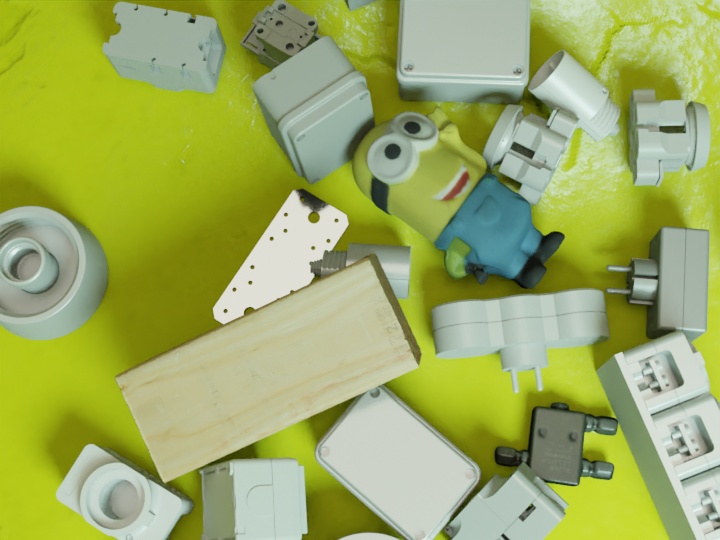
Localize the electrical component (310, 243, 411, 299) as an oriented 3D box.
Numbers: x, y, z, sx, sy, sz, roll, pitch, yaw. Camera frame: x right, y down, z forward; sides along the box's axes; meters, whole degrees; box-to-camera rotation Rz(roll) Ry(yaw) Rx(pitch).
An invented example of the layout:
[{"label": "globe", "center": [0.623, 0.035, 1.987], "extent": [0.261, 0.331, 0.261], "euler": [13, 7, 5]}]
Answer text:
[{"label": "electrical component", "center": [0.000, 0.000, 0.877], "extent": [0.081, 0.043, 0.043], "euler": [3, 77, 4]}]

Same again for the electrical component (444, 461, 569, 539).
[{"label": "electrical component", "center": [0.105, 0.193, 0.812], "extent": [0.056, 0.050, 0.089], "euler": [43, 99, 11]}]

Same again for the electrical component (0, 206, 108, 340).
[{"label": "electrical component", "center": [-0.268, -0.001, 0.882], "extent": [0.108, 0.060, 0.108], "euler": [-1, 77, 3]}]

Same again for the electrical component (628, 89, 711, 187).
[{"label": "electrical component", "center": [0.253, -0.109, 0.882], "extent": [0.057, 0.058, 0.078], "euler": [-1, 76, 6]}]

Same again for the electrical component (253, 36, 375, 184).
[{"label": "electrical component", "center": [-0.033, -0.126, 0.873], "extent": [0.078, 0.113, 0.057], "euler": [-34, 74, -5]}]

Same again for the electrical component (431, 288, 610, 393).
[{"label": "electrical component", "center": [0.128, 0.060, 0.851], "extent": [0.138, 0.052, 0.073], "euler": [-6, 76, 1]}]

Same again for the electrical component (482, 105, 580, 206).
[{"label": "electrical component", "center": [0.137, -0.101, 0.883], "extent": [0.057, 0.058, 0.078], "euler": [27, 112, 10]}]

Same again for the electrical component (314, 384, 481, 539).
[{"label": "electrical component", "center": [0.029, 0.151, 0.832], "extent": [0.113, 0.057, 0.078], "euler": [40, 82, 11]}]

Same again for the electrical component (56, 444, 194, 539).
[{"label": "electrical component", "center": [-0.183, 0.179, 0.838], "extent": [0.089, 0.055, 0.050], "euler": [30, 80, 9]}]

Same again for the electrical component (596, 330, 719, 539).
[{"label": "electrical component", "center": [0.243, 0.128, 0.809], "extent": [0.062, 0.089, 0.150], "euler": [-21, 77, -2]}]

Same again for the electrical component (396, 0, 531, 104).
[{"label": "electrical component", "center": [0.088, -0.201, 0.913], "extent": [0.109, 0.056, 0.108], "euler": [3, 77, 4]}]

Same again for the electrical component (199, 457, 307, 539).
[{"label": "electrical component", "center": [-0.083, 0.178, 0.821], "extent": [0.061, 0.096, 0.061], "euler": [3, 75, -25]}]

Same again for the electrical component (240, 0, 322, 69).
[{"label": "electrical component", "center": [-0.060, -0.194, 0.915], "extent": [0.081, 0.064, 0.042], "euler": [32, 82, 9]}]

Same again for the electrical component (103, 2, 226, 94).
[{"label": "electrical component", "center": [-0.166, -0.188, 0.923], "extent": [0.089, 0.055, 0.050], "euler": [11, 78, 6]}]

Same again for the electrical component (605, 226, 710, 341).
[{"label": "electrical component", "center": [0.235, 0.010, 0.859], "extent": [0.076, 0.047, 0.083], "euler": [5, 77, 5]}]

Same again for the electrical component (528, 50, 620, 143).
[{"label": "electrical component", "center": [0.184, -0.140, 0.894], "extent": [0.081, 0.043, 0.043], "euler": [38, 81, -13]}]

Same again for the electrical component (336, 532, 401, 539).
[{"label": "electrical component", "center": [0.008, 0.252, 0.808], "extent": [0.108, 0.060, 0.108], "euler": [-1, 77, 3]}]
